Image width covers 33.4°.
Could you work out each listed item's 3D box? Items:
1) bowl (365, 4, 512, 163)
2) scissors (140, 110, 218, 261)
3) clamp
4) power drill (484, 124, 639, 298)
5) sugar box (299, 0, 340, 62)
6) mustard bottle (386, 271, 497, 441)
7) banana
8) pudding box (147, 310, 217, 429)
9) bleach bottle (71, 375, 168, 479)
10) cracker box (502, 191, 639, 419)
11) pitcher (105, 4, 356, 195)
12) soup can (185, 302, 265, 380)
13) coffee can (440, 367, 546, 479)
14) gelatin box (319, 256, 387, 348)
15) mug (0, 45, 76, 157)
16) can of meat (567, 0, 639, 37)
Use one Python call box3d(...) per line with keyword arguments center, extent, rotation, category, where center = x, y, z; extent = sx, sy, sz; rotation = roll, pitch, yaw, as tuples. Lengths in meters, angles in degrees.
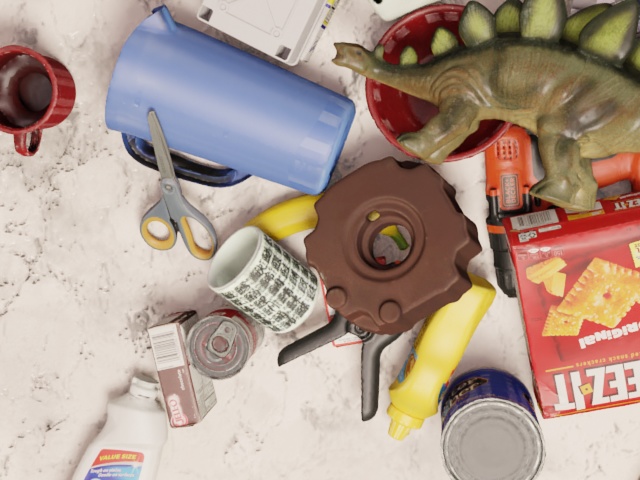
box3d(center=(0.130, -0.157, 1.098), extent=(0.162, 0.055, 0.162), rotation=(-1, 88, 14), category="bowl")
box3d(center=(-0.172, -0.051, 1.129), extent=(0.096, 0.016, 0.201), rotation=(-6, 132, 24), category="scissors")
box3d(center=(0.049, 0.103, 1.126), extent=(0.120, 0.039, 0.171), rotation=(40, 98, 1), category="clamp")
box3d(center=(0.266, -0.035, 1.108), extent=(0.188, 0.057, 0.184), rotation=(-5, 101, 6), category="power drill")
box3d(center=(-0.014, -0.287, 1.125), extent=(0.093, 0.048, 0.176), rotation=(30, 102, 4), category="sugar box")
box3d(center=(0.120, 0.124, 1.122), extent=(0.058, 0.096, 0.192), rotation=(26, 98, 2), category="mustard bottle")
box3d(center=(-0.005, -0.017, 1.154), extent=(0.198, 0.037, 0.069), rotation=(-2, 94, 7), category="banana")
box3d(center=(-0.148, 0.139, 1.161), extent=(0.039, 0.090, 0.113), rotation=(-10, 94, 6), category="pudding box")
box3d(center=(-0.238, 0.272, 1.200), extent=(0.102, 0.068, 0.251), rotation=(18, 95, 5), category="bleach bottle")
box3d(center=(0.285, 0.067, 1.076), extent=(0.164, 0.072, 0.213), rotation=(-11, 115, 9), category="cracker box")
box3d(center=(-0.094, -0.129, 1.118), extent=(0.243, 0.149, 0.145), rotation=(22, 81, 1), category="pitcher")
box3d(center=(-0.099, 0.106, 1.145), extent=(0.068, 0.102, 0.068), rotation=(1, 96, 7), category="soup can")
box3d(center=(0.175, 0.196, 1.100), extent=(0.103, 0.140, 0.103), rotation=(1, 96, 7), category="coffee can")
box3d(center=(0.043, 0.067, 1.160), extent=(0.073, 0.030, 0.089), rotation=(-10, 94, 7), category="gelatin box")
box3d(center=(-0.315, -0.149, 1.157), extent=(0.093, 0.081, 0.117), rotation=(0, 96, 7), category="mug")
box3d(center=(0.292, -0.191, 1.070), extent=(0.084, 0.102, 0.057), rotation=(-16, 53, 11), category="can of meat")
